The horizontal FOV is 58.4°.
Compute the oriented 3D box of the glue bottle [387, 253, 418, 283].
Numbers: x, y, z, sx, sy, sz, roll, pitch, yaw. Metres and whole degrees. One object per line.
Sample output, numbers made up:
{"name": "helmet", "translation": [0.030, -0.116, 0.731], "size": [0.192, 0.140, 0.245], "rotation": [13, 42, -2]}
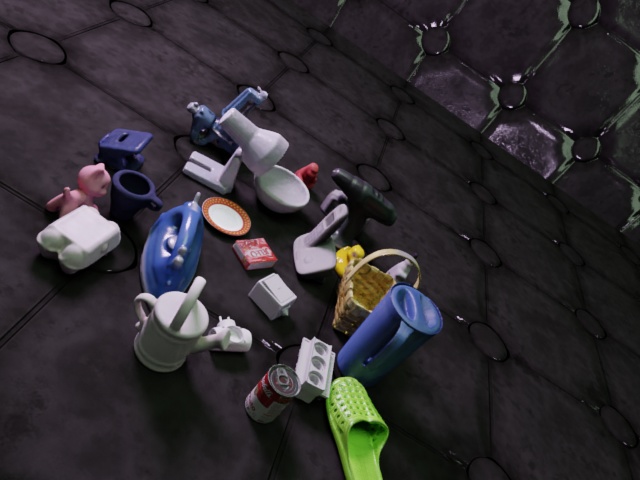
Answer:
{"name": "glue bottle", "translation": [0.205, 0.094, 1.514], "size": [0.037, 0.173, 0.078], "rotation": [29, 34, -12]}

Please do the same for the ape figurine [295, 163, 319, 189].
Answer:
{"name": "ape figurine", "translation": [-0.037, -0.192, 1.712], "size": [0.078, 0.092, 0.076], "rotation": [11, 41, -34]}

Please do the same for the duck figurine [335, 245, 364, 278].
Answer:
{"name": "duck figurine", "translation": [0.085, 0.049, 1.538], "size": [0.078, 0.086, 0.104], "rotation": [21, 36, -23]}

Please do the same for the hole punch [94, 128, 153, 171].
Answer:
{"name": "hole punch", "translation": [-0.461, -0.221, 1.349], "size": [0.101, 0.091, 0.108], "rotation": [29, 34, -12]}

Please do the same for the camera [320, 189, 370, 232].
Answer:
{"name": "camera", "translation": [0.098, -0.106, 1.726], "size": [0.143, 0.100, 0.137], "rotation": [40, 33, 4]}

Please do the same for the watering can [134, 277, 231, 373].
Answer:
{"name": "watering can", "translation": [-0.242, 0.143, 1.015], "size": [0.173, 0.194, 0.101], "rotation": [19, 37, -26]}

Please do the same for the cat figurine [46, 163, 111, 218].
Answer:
{"name": "cat figurine", "translation": [-0.479, -0.105, 1.166], "size": [0.067, 0.117, 0.128], "rotation": [40, 33, 4]}

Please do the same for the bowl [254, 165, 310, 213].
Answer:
{"name": "bowl", "translation": [-0.116, -0.128, 1.575], "size": [0.168, 0.074, 0.167], "rotation": [25, 35, -19]}

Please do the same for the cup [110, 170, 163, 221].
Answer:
{"name": "cup", "translation": [-0.400, -0.081, 1.232], "size": [0.118, 0.095, 0.092], "rotation": [34, 33, -5]}

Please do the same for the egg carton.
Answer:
{"name": "egg carton", "translation": [-0.459, -0.001, 1.102], "size": [0.107, 0.069, 0.150], "rotation": [36, 33, -2]}

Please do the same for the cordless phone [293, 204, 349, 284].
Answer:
{"name": "cordless phone", "translation": [0.013, 0.005, 1.432], "size": [0.094, 0.185, 0.147], "rotation": [18, 37, -26]}

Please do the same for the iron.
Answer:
{"name": "iron", "translation": [-0.289, 0.018, 1.172], "size": [0.119, 0.141, 0.258], "rotation": [23, 36, -21]}

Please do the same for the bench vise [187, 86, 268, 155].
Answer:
{"name": "bench vise", "translation": [-0.249, -0.336, 1.572], "size": [0.208, 0.219, 0.121], "rotation": [8, 43, -38]}

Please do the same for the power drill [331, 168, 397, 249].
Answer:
{"name": "power drill", "translation": [0.086, -0.074, 1.577], "size": [0.230, 0.208, 0.075], "rotation": [23, 35, -20]}

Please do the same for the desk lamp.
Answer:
{"name": "desk lamp", "translation": [-0.213, -0.221, 1.471], "size": [0.204, 0.213, 0.118], "rotation": [27, 34, -15]}
